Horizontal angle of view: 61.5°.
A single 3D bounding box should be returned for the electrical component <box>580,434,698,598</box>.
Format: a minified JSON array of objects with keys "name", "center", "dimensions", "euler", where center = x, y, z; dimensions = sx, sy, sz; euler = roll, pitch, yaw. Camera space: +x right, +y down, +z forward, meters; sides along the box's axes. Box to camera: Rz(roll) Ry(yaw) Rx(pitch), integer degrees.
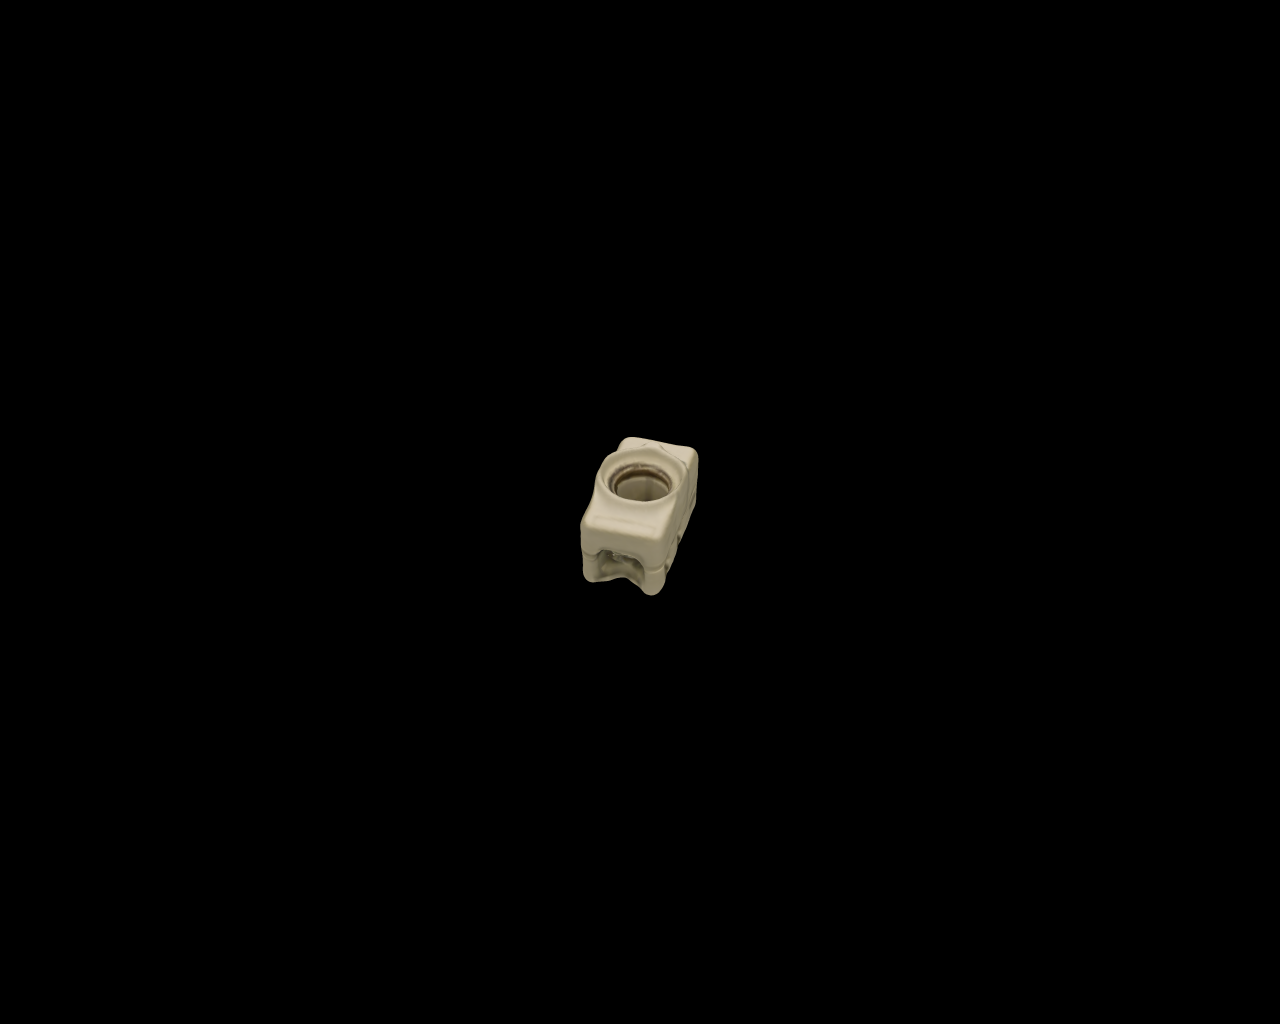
[{"name":"electrical component","center":[0.001,-0.003,0.650],"dimensions":[0.050,0.055,0.090],"euler":[11,43,12]}]
